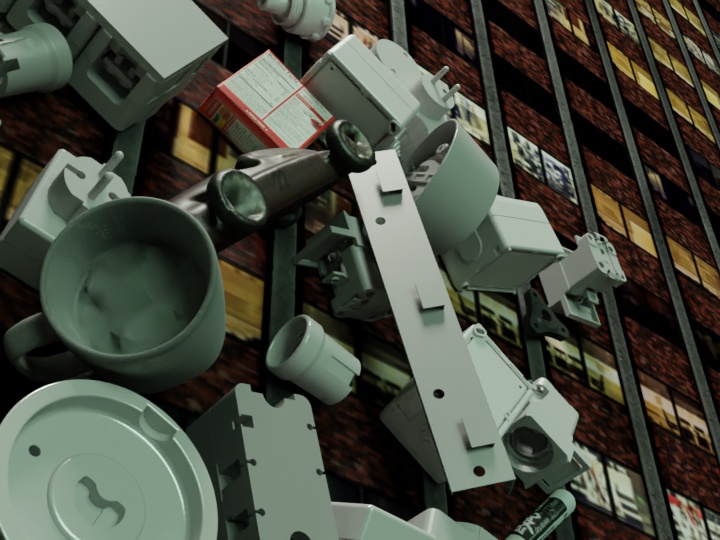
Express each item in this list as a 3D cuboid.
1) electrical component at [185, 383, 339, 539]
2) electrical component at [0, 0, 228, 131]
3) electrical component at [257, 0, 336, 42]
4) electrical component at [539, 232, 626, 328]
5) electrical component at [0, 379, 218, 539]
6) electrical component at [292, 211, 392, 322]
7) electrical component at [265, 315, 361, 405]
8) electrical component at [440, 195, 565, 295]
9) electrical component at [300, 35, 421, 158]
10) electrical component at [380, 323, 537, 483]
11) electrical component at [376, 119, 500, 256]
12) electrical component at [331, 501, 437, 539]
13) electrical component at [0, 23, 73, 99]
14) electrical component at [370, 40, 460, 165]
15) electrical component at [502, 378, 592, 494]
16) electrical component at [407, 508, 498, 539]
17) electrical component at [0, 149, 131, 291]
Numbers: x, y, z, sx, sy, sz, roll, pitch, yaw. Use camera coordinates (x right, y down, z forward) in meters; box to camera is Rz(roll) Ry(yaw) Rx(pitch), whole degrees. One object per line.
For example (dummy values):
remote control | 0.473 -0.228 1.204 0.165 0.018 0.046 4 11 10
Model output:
electrical component | -0.054 0.113 0.550 0.050 0.056 0.089 17 45 -38
electrical component | -0.173 -0.170 0.685 0.150 0.062 0.089 46 34 -6
electrical component | -0.055 -0.216 0.883 0.062 0.048 0.048 4 54 -38
electrical component | 0.191 0.004 0.930 0.042 0.064 0.081 18 45 -37
electrical component | -0.124 0.109 0.470 0.108 0.060 0.108 30 39 -27
electrical component | 0.000 0.000 0.736 0.081 0.042 0.063 10 53 -43
electrical component | -0.028 0.056 0.653 0.046 0.040 0.040 39 35 -26
electrical component | 0.115 -0.022 0.870 0.096 0.062 0.061 5 54 -47
electrical component | 0.000 -0.126 0.841 0.096 0.062 0.061 45 34 -6
electrical component | 0.059 0.091 0.702 0.061 0.061 0.096 48 40 1
electrical component | 0.055 -0.061 0.808 0.064 0.099 0.099 37 35 -28
electrical component | -0.007 0.164 0.554 0.047 0.066 0.076 31 66 -25
electrical component | -0.199 -0.121 0.630 0.040 0.040 0.046 53 40 6
electrical component | 0.054 -0.139 0.903 0.052 0.074 0.138 -9 64 -52
electrical component | 0.125 0.113 0.768 0.081 0.042 0.064 48 32 -4
electrical component | 0.056 0.183 0.612 0.089 0.050 0.055 39 35 -15
electrical component | -0.148 -0.034 0.567 0.047 0.077 0.065 35 36 -20
